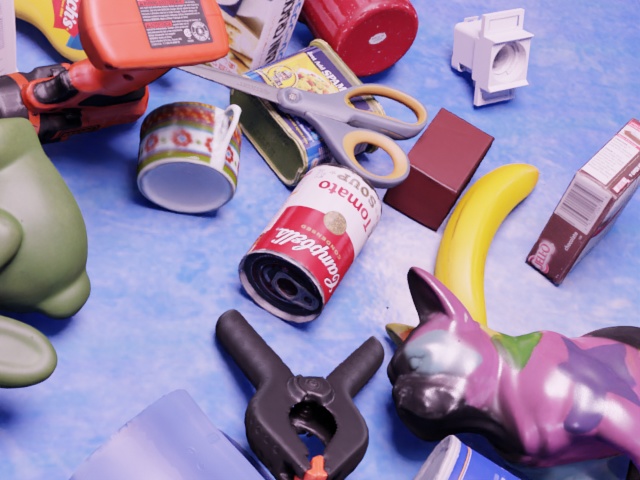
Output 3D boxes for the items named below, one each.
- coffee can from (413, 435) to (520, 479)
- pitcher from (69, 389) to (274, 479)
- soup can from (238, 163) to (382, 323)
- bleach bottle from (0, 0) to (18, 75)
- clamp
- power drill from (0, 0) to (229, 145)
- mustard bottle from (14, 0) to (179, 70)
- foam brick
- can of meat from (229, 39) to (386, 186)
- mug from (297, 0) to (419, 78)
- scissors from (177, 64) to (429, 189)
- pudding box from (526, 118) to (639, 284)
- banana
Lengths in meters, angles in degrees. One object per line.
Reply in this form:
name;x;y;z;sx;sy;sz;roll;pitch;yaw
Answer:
coffee can;0.113;0.199;0.650;0.140;0.103;0.102;32;53;5
pitcher;-0.037;0.206;0.591;0.243;0.145;0.149;43;67;9
soup can;-0.005;0.001;0.772;0.068;0.069;0.102;31;52;5
bleach bottle;-0.244;-0.177;0.701;0.068;0.251;0.102;44;55;14
clamp;0.000;0.105;0.692;0.120;0.039;0.171;2;33;-15
power drill;-0.164;-0.112;0.716;0.184;0.188;0.057;-19;91;-41
mustard bottle;-0.184;-0.190;0.835;0.191;0.058;0.096;32;95;4
foam brick;0.095;-0.057;0.853;0.051;0.053;0.078;33;53;6
can of meat;-0.012;-0.100;0.847;0.083;0.057;0.102;-28;68;-29
mug;0.035;-0.187;0.901;0.093;0.117;0.081;-37;58;11
scissors;-0.014;-0.087;0.793;0.201;0.016;0.096;3;64;-15
pudding box;0.215;-0.029;0.835;0.039;0.114;0.089;39;53;14
banana;0.127;0.001;0.838;0.069;0.037;0.197;41;51;-26
